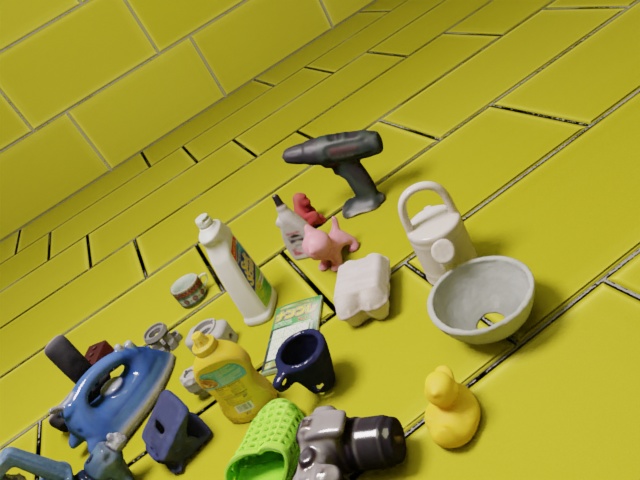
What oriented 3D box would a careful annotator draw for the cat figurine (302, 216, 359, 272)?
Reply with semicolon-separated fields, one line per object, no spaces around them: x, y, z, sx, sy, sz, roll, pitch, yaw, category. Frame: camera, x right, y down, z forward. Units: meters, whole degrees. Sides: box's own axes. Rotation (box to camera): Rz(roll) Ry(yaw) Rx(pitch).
0.011;0.004;1.216;0.067;0.118;0.128;2;43;43;cat figurine

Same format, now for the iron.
-0.406;0.287;1.136;0.118;0.142;0.259;-3;39;39;iron

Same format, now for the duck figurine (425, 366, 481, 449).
0.170;0.220;0.777;0.077;0.086;0.104;-14;33;26;duck figurine

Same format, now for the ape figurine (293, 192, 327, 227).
-0.036;-0.076;1.408;0.076;0.092;0.078;-21;31;17;ape figurine

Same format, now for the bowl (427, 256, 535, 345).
0.256;0.105;0.887;0.167;0.075;0.167;-22;30;14;bowl

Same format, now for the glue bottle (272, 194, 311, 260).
-0.063;-0.033;1.282;0.078;0.173;0.037;-18;32;21;glue bottle

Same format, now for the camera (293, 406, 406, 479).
0.039;0.287;0.776;0.136;0.101;0.143;-16;33;24;camera

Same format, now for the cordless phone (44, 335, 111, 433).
-0.525;0.297;1.182;0.093;0.185;0.148;-3;39;39;cordless phone

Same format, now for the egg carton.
0.082;0.090;1.071;0.107;0.069;0.150;-19;32;20;egg carton

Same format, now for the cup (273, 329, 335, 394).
-0.022;0.219;0.942;0.091;0.095;0.118;4;44;45;cup

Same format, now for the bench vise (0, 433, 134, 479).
-0.426;0.380;0.931;0.121;0.220;0.208;0;42;42;bench vise

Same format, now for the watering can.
0.204;-0.015;0.994;0.101;0.194;0.172;-34;30;-6;watering can

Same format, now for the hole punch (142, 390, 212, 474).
-0.259;0.329;0.990;0.101;0.091;0.108;-44;32;-22;hole punch

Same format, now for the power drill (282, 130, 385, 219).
0.053;-0.158;1.334;0.229;0.209;0.075;-19;32;20;power drill
